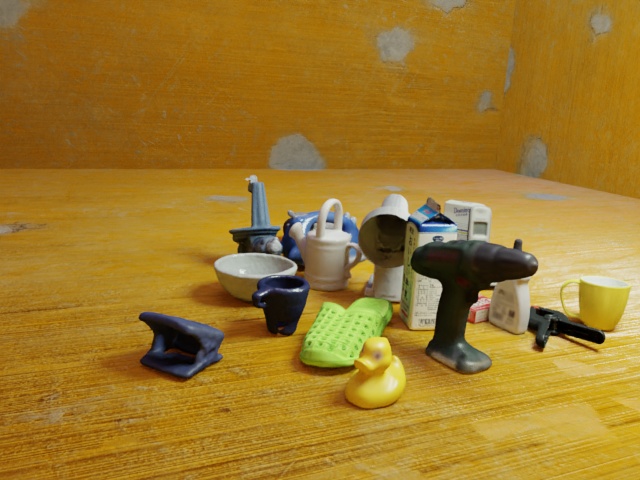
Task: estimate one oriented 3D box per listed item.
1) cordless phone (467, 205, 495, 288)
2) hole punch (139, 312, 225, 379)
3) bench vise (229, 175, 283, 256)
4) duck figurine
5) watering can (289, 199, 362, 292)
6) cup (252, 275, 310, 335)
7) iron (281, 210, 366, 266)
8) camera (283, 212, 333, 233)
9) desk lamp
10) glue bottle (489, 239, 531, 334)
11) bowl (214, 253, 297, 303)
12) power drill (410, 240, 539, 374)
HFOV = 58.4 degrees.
[{"bbox_3d":[0.397,0.015,1.313,0.147,0.185,0.094,2,14,-5],"label":"cordless phone"},{"bbox_3d":[-0.208,0.144,0.865,0.108,0.091,0.101,10,16,26],"label":"hole punch"},{"bbox_3d":[-0.127,-0.032,1.319,0.122,0.220,0.206,-10,19,-42],"label":"bench vise"},{"bbox_3d":[0.081,0.177,0.805,0.077,0.086,0.105,15,18,40],"label":"duck figurine"},{"bbox_3d":[0.010,0.005,1.253,0.172,0.194,0.101,5,14,9],"label":"watering can"},{"bbox_3d":[-0.073,0.119,0.986,0.091,0.095,0.118,14,18,36],"label":"cup"},{"bbox_3d":[0.019,-0.011,1.428,0.259,0.141,0.118,-6,17,-31],"label":"iron"},{"bbox_3d":[-0.040,-0.030,1.572,0.143,0.101,0.136,-2,15,-20],"label":"camera"},{"bbox_3d":[0.144,0.019,1.187,0.117,0.213,0.203,5,14,10],"label":"desk lamp"},{"bbox_3d":[0.359,0.082,1.063,0.037,0.173,0.077,-5,16,-30],"label":"glue bottle"},{"bbox_3d":[-0.132,0.082,1.160,0.167,0.075,0.167,3,14,0],"label":"bowl"},{"bbox_3d":[0.234,0.096,0.908,0.076,0.208,0.228,-7,17,-35],"label":"power drill"}]
